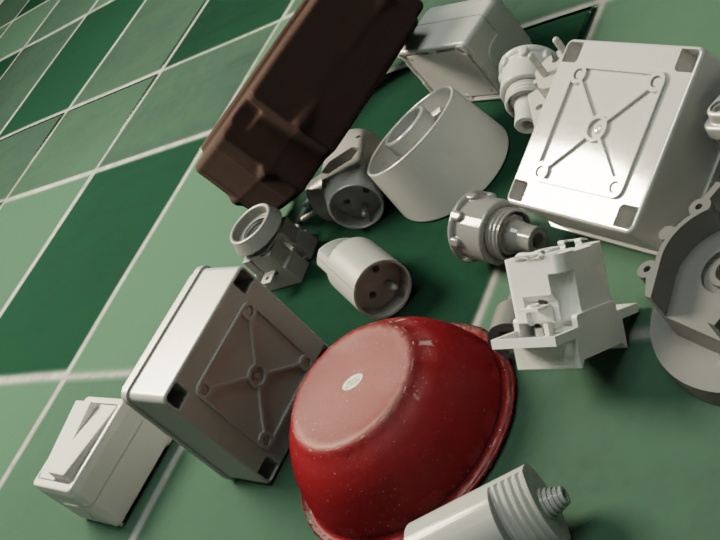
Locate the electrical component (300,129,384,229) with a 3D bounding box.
[{"bbox_3d":[-0.017,-0.065,0.860,0.079,0.043,0.077,-30,34,24],"label":"electrical component"}]

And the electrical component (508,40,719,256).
[{"bbox_3d":[0.153,-0.071,0.617,0.109,0.056,0.108,23,92,56],"label":"electrical component"}]

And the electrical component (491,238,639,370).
[{"bbox_3d":[0.109,0.018,0.579,0.042,0.063,0.081,-9,5,45],"label":"electrical component"}]

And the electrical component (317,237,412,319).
[{"bbox_3d":[0.000,0.000,0.763,0.043,0.043,0.081,-47,30,-2],"label":"electrical component"}]

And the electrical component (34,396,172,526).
[{"bbox_3d":[-0.195,0.136,0.819,0.062,0.061,0.096,-4,50,48],"label":"electrical component"}]

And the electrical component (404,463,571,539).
[{"bbox_3d":[0.067,0.128,0.531,0.081,0.043,0.043,-32,33,21],"label":"electrical component"}]

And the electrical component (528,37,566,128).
[{"bbox_3d":[0.139,-0.120,0.704,0.066,0.077,0.047,-31,34,23],"label":"electrical component"}]

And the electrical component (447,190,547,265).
[{"bbox_3d":[0.090,-0.024,0.684,0.062,0.048,0.048,17,66,49],"label":"electrical component"}]

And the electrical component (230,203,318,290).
[{"bbox_3d":[-0.071,-0.020,0.860,0.048,0.055,0.066,-15,42,41],"label":"electrical component"}]

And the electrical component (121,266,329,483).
[{"bbox_3d":[-0.086,0.070,0.721,0.056,0.108,0.108,-3,51,46],"label":"electrical component"}]

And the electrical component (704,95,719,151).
[{"bbox_3d":[0.252,-0.089,0.541,0.108,0.056,0.109,-47,30,-19],"label":"electrical component"}]

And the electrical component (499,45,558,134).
[{"bbox_3d":[0.121,-0.126,0.767,0.048,0.048,0.062,-19,47,37],"label":"electrical component"}]

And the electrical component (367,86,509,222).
[{"bbox_3d":[0.055,-0.087,0.804,0.099,0.064,0.099,-43,18,18],"label":"electrical component"}]

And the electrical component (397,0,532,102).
[{"bbox_3d":[0.082,-0.175,0.853,0.096,0.062,0.061,7,58,53],"label":"electrical component"}]
